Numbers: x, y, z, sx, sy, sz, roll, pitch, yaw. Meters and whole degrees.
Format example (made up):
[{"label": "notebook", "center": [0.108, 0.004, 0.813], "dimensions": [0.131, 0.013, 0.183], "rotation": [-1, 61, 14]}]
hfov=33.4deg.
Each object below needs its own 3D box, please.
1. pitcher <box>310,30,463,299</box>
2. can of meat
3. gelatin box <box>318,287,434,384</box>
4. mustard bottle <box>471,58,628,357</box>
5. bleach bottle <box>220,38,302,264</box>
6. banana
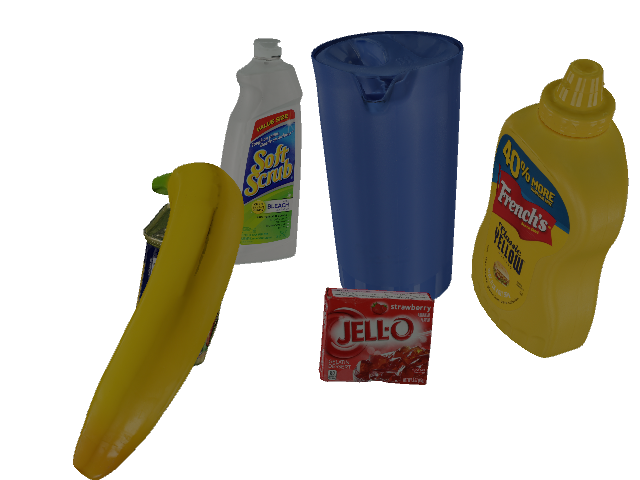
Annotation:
[{"label": "pitcher", "center": [0.068, -0.069, 0.992], "dimensions": [0.149, 0.243, 0.145], "rotation": [-20, 30, -30]}, {"label": "can of meat", "center": [-0.093, 0.029, 0.731], "dimensions": [0.057, 0.084, 0.102], "rotation": [13, 15, -1]}, {"label": "gelatin box", "center": [0.045, 0.079, 0.876], "dimensions": [0.089, 0.073, 0.030], "rotation": [3, 13, -5]}, {"label": "mustard bottle", "center": [0.139, -0.024, 0.638], "dimensions": [0.058, 0.192, 0.096], "rotation": [-14, 46, -18]}, {"label": "bleach bottle", "center": [-0.072, -0.102, 1.216], "dimensions": [0.102, 0.251, 0.068], "rotation": [-6, 21, -24]}, {"label": "banana", "center": [-0.069, 0.021, 0.509], "dimensions": [0.037, 0.197, 0.070], "rotation": [31, -51, -20]}]
